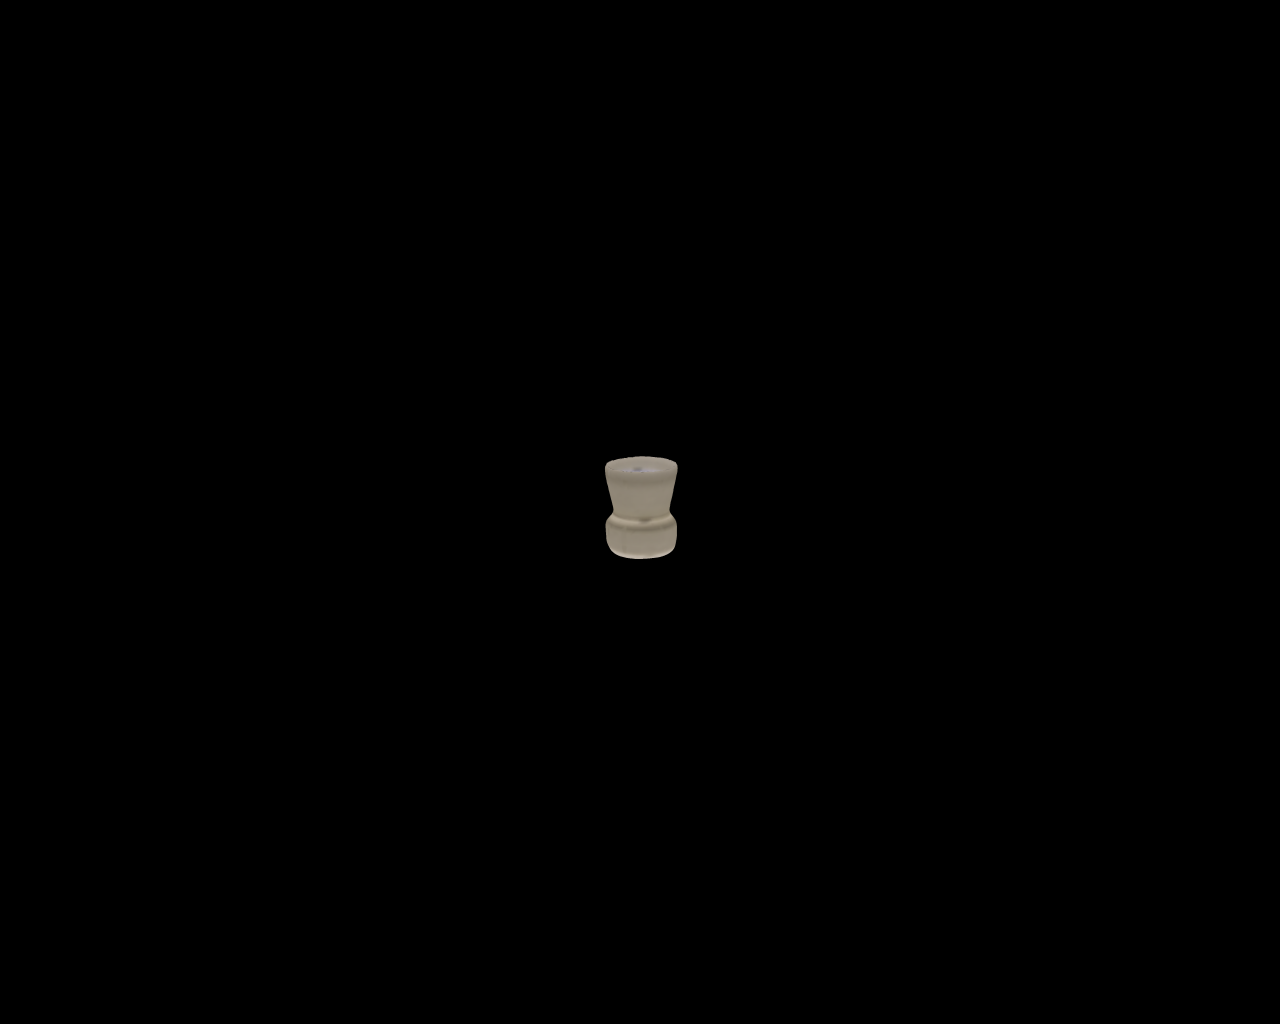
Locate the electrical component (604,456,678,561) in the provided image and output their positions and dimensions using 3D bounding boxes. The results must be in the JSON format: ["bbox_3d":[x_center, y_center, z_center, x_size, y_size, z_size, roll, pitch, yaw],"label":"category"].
[{"bbox_3d":[0.001,-0.003,0.650,0.045,0.055,0.045,0,15,0],"label":"electrical component"}]
